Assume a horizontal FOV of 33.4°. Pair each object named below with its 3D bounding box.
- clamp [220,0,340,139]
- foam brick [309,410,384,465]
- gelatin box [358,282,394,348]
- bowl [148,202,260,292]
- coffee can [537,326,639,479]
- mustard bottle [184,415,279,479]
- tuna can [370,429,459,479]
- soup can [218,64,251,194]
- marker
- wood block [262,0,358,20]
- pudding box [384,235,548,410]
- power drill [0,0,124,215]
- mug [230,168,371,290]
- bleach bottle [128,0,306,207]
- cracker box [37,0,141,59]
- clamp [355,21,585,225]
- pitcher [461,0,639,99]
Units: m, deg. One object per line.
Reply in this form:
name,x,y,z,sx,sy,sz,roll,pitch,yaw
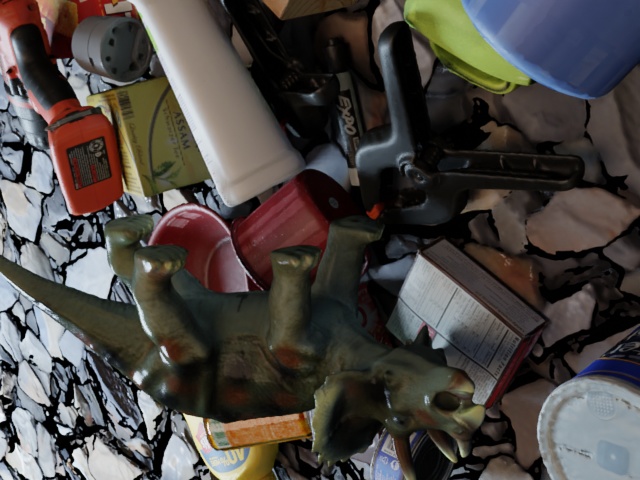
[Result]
clamp,-0.020,-0.118,0.825,0.120,0.039,0.171,53,176,23
foam brick,0.037,0.156,0.925,0.078,0.051,0.053,9,114,39
gelatin box,0.017,0.086,0.908,0.030,0.089,0.073,-23,91,50
bowl,-0.100,0.044,1.017,0.162,0.055,0.162,6,98,44
coffee can,0.219,0.107,0.677,0.103,0.140,0.103,21,122,37
mustard bottle,-0.094,0.188,1.090,0.096,0.058,0.191,-27,89,39
tuna can,0.081,0.182,0.892,0.034,0.085,0.086,20,122,36
soup can,-0.067,-0.097,0.924,0.069,0.068,0.102,-1,107,45
marker,0.023,-0.104,0.866,0.020,0.020,0.121,1,109,45
wood block,-0.049,-0.272,0.807,0.206,0.090,0.091,49,134,18
pudding box,0.112,0.066,0.842,0.114,0.039,0.090,40,131,23
power drill,-0.244,-0.111,0.980,0.188,0.057,0.184,52,158,33
mug,-0.006,0.001,0.893,0.117,0.093,0.082,37,117,-27
bleach bottle,-0.100,-0.150,0.829,0.251,0.068,0.103,63,171,-4
cracker box,-0.219,-0.256,0.998,0.214,0.071,0.164,4,112,43
clamp,0.088,-0.055,0.781,0.164,0.036,0.210,35,153,3
pitcher,0.191,-0.189,0.552,0.149,0.144,0.243,52,126,21
